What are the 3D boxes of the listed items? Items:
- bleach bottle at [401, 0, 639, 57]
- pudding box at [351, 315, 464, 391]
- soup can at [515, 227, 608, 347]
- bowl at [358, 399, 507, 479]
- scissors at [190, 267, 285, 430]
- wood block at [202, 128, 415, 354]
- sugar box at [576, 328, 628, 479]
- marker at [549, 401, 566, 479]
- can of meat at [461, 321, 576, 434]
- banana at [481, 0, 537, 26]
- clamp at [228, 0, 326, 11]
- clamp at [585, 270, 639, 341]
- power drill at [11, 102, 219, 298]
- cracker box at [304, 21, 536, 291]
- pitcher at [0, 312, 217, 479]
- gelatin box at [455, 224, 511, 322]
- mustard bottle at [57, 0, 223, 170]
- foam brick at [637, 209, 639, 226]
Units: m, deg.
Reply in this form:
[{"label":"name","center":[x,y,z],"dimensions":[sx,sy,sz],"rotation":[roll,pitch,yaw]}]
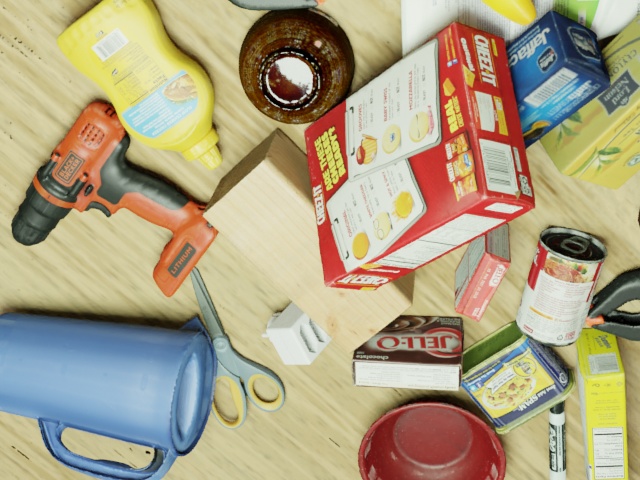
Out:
[{"label":"bleach bottle","center":[0.199,-0.203,0.954],"dimensions":[0.251,0.068,0.102],"rotation":[-1,119,6]},{"label":"pudding box","center":[0.093,0.116,1.111],"dimensions":[0.113,0.090,0.039],"rotation":[0,117,8]},{"label":"soup can","center":[0.240,0.047,1.069],"dimensions":[0.068,0.068,0.102],"rotation":[12,118,2]},{"label":"bowl","center":[0.124,0.233,1.184],"dimensions":[0.162,0.055,0.162],"rotation":[3,117,6]},{"label":"scissors","center":[-0.089,0.120,1.181],"dimensions":[0.096,0.016,0.202],"rotation":[-2,111,2]},{"label":"wood block","center":[-0.007,0.001,1.068],"dimensions":[0.090,0.090,0.206],"rotation":[-40,105,23]},{"label":"sugar box","center":[0.297,0.190,1.118],"dimensions":[0.048,0.093,0.176],"rotation":[-7,116,12]},{"label":"marker","center":[0.261,0.214,1.176],"dimensions":[0.020,0.020,0.121],"rotation":[-3,116,9]},{"label":"can of meat","center":[0.203,0.143,1.128],"dimensions":[0.102,0.057,0.084],"rotation":[-36,105,22]},{"label":"banana","center":[0.091,-0.232,0.903],"dimensions":[0.198,0.037,0.070],"rotation":[12,129,6]},{"label":"clamp","center":[-0.082,-0.281,0.968],"dimensions":[0.210,0.036,0.165],"rotation":[22,116,-5]},{"label":"clamp","center":[0.358,0.069,1.080],"dimensions":[0.172,0.039,0.120],"rotation":[-20,107,23]},{"label":"power drill","center":[-0.208,-0.024,1.102],"dimensions":[0.187,0.057,0.185],"rotation":[36,115,-10]},{"label":"cracker box","center":[0.082,-0.066,0.943],"dimensions":[0.072,0.164,0.214],"rotation":[9,154,-36]},{"label":"pitcher","center":[-0.243,0.156,1.141],"dimensions":[0.243,0.149,0.145],"rotation":[7,112,13]},{"label":"gelatin box","center":[0.161,0.028,1.058],"dimensions":[0.030,0.089,0.073],"rotation":[22,117,-4]},{"label":"mustard bottle","center":[-0.158,-0.146,1.033],"dimensions":[0.096,0.058,0.191],"rotation":[-33,108,16]},{"label":"foam brick","center":[0.336,-0.025,1.014],"dimensions":[0.051,0.078,0.053],"rotation":[4,115,7]}]
